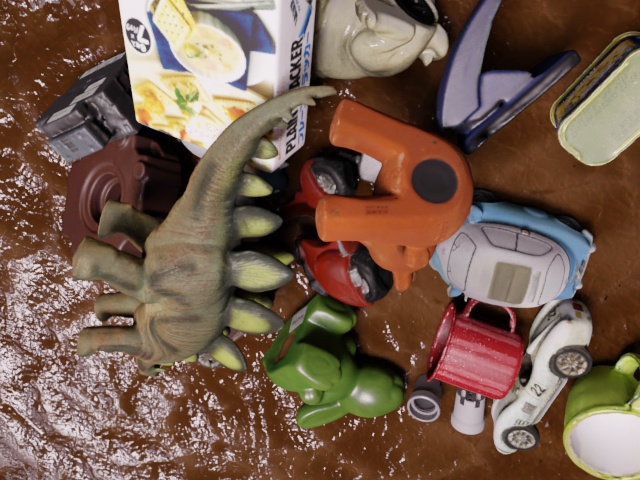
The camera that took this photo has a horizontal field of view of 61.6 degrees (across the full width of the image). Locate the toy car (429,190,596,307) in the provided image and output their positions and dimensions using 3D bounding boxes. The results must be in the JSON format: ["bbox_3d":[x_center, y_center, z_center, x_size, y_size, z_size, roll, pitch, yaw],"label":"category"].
[{"bbox_3d":[0.183,0.022,0.534,0.162,0.103,0.109,16,120,16],"label":"toy car"}]

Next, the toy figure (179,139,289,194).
[{"bbox_3d":[-0.105,-0.101,0.615,0.154,0.058,0.064,40,161,-3],"label":"toy figure"}]

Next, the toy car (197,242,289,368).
[{"bbox_3d":[-0.098,0.088,0.682,0.053,0.089,0.202,27,124,-15],"label":"toy car"}]

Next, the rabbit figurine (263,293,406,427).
[{"bbox_3d":[0.020,0.177,0.670,0.170,0.121,0.159,33,127,-14],"label":"rabbit figurine"}]

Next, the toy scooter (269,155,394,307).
[{"bbox_3d":[-0.001,-0.002,0.610,0.135,0.075,0.183,-11,111,31],"label":"toy scooter"}]

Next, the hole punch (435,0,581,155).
[{"bbox_3d":[0.138,-0.139,0.459,0.092,0.142,0.116,43,108,-5],"label":"hole punch"}]

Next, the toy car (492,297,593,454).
[{"bbox_3d":[0.237,0.152,0.592,0.056,0.073,0.201,21,120,7],"label":"toy car"}]

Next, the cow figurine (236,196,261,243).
[{"bbox_3d":[-0.151,0.000,0.657,0.167,0.098,0.068,-14,114,28],"label":"cow figurine"}]

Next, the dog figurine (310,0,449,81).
[{"bbox_3d":[0.006,-0.176,0.521,0.172,0.121,0.190,43,136,1],"label":"dog figurine"}]

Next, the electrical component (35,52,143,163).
[{"bbox_3d":[-0.245,-0.146,0.598,0.115,0.134,0.058,-13,133,29],"label":"electrical component"}]

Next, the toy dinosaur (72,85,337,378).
[{"bbox_3d":[-0.127,0.029,0.527,0.198,0.105,0.471,14,137,-13],"label":"toy dinosaur"}]

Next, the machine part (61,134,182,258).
[{"bbox_3d":[-0.242,-0.046,0.644,0.180,0.056,0.179,-6,80,34],"label":"machine part"}]

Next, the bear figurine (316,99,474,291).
[{"bbox_3d":[0.059,-0.027,0.490,0.132,0.196,0.120,11,76,-4],"label":"bear figurine"}]

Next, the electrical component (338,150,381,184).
[{"bbox_3d":[0.066,-0.090,0.571,0.094,0.021,0.063,22,120,10],"label":"electrical component"}]
